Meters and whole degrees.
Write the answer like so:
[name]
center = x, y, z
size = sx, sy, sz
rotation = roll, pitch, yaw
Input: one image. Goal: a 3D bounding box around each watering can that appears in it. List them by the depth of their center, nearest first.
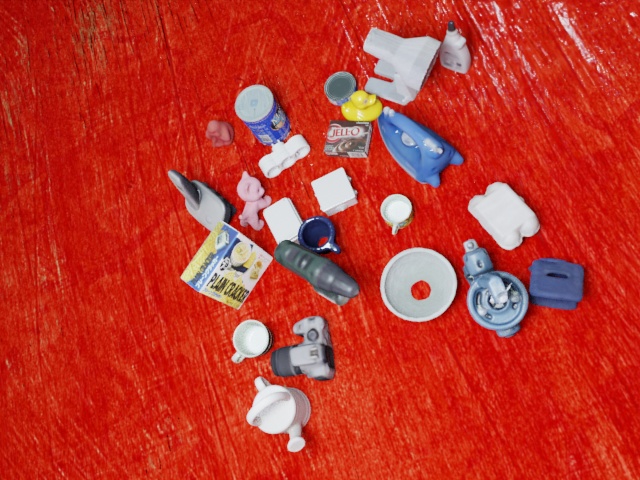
[watering can]
center = -0.088, 0.368, 1.226
size = 0.172, 0.194, 0.101
rotation = 28, 82, 23

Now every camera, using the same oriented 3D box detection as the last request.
[camera]
center = -0.045, 0.253, 1.301
size = 0.136, 0.101, 0.143
rotation = -12, 70, 13

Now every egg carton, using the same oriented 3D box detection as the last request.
[egg carton]
center = 0.411, -0.055, 1.281
size = 0.107, 0.069, 0.150
rotation = -38, 67, 2

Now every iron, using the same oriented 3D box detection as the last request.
[iron]
center = 0.214, -0.249, 1.362
size = 0.118, 0.142, 0.257
rotation = -45, 66, -1

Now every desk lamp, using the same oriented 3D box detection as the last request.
[desk lamp]
center = 0.193, -0.419, 1.383
size = 0.202, 0.214, 0.118
rotation = 24, 81, 22

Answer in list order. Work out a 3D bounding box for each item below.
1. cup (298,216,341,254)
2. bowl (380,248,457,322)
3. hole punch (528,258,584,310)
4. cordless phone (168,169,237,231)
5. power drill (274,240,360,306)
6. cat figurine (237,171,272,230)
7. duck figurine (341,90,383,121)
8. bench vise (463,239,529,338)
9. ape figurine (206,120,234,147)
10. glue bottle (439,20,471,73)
[cup]
center = 0.013, 0.005, 1.366
size = 0.117, 0.095, 0.092
rotation = 36, 86, 23
[bowl]
center = 0.223, 0.106, 1.283
size = 0.167, 0.075, 0.167
rotation = -5, 72, 15
[hole punch]
center = 0.492, 0.087, 1.200
size = 0.108, 0.091, 0.101
rotation = 7, 75, 18
[cordless phone]
center = -0.306, -0.102, 1.445
size = 0.147, 0.185, 0.094
rotation = 35, 85, 23
[power drill]
center = 0.012, 0.081, 1.280
size = 0.229, 0.209, 0.076
rotation = 28, 83, 23
[cat figurine]
center = -0.177, -0.102, 1.444
size = 0.067, 0.118, 0.128
rotation = 10, 76, 19
[duck figurine]
center = 0.101, -0.347, 1.457
size = 0.104, 0.086, 0.077
rotation = -2, 72, 16
[bench vise]
center = 0.337, 0.094, 1.173
size = 0.121, 0.220, 0.207
rotation = -40, 66, 1
[ape figurine]
center = -0.275, -0.293, 1.548
size = 0.077, 0.092, 0.076
rotation = 39, 87, 24
[glue bottle]
center = 0.323, -0.472, 1.383
size = 0.078, 0.173, 0.037
rotation = 29, 83, 23
